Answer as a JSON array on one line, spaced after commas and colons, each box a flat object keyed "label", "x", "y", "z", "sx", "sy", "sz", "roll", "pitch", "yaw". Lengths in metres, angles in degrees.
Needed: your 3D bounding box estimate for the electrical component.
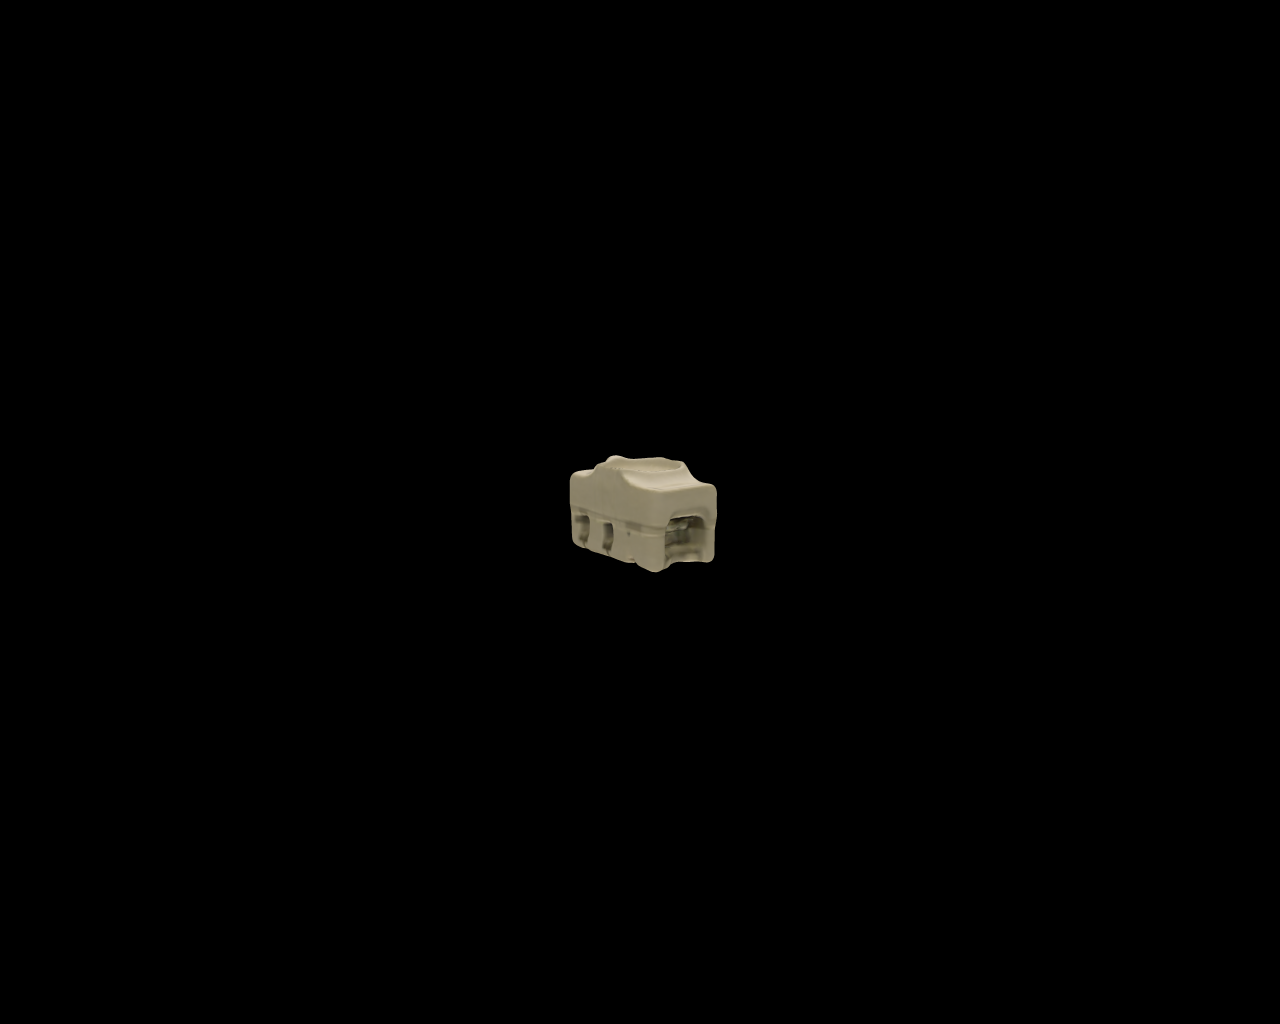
[{"label": "electrical component", "x": 0.001, "y": -0.003, "z": 0.650, "sx": 0.050, "sy": 0.055, "sz": 0.089, "roll": -8, "pitch": 14, "yaw": -35}]
